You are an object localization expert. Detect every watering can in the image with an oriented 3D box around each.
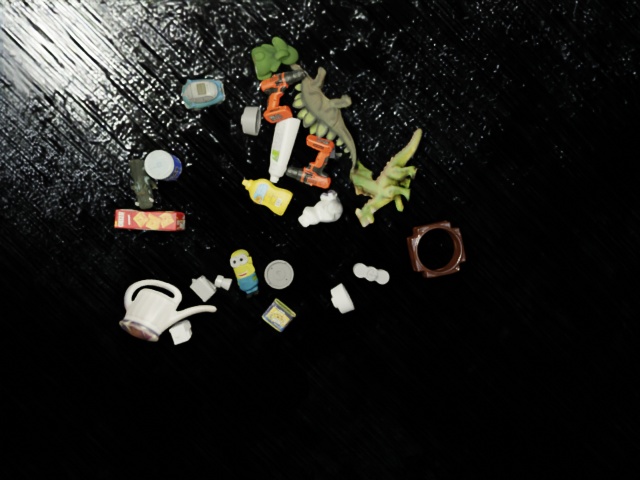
[{"bbox_3d":[-0.575,0.269,1.884,0.348,0.229,0.101,18,-30,12],"label":"watering can"}]

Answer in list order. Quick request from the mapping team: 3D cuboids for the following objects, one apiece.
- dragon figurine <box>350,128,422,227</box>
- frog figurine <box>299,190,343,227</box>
[{"bbox_3d":[0.236,-0.244,1.970,0.243,0.411,0.122,12,-1,4],"label":"dragon figurine"},{"bbox_3d":[0.006,-0.097,1.932,0.138,0.161,0.121,13,-32,52],"label":"frog figurine"}]
